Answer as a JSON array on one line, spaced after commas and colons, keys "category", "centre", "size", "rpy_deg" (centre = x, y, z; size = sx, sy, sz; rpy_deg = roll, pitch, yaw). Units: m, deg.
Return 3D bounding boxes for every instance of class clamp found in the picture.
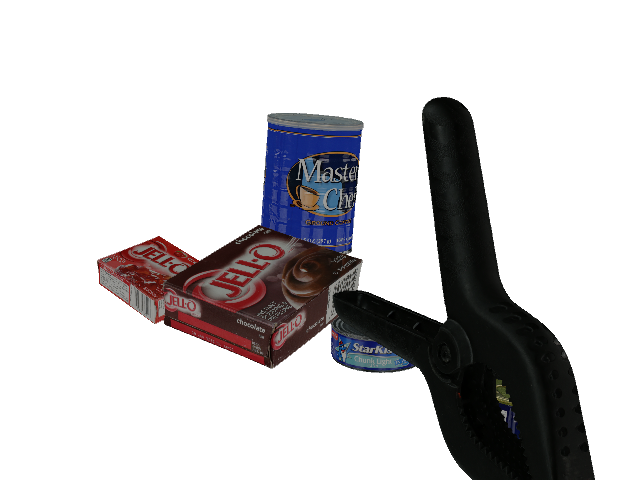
[{"category": "clamp", "centre": [0.076, 0.043, 0.527], "size": [0.036, 0.165, 0.210], "rpy_deg": [-7, 44, -28]}]

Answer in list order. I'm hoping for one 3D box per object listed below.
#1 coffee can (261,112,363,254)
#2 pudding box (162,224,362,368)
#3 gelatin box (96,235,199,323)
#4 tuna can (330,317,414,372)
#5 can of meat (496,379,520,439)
[{"category": "coffee can", "centre": [-0.011, -0.062, 1.147], "size": [0.103, 0.140, 0.103], "rpy_deg": [4, 12, -1]}, {"category": "pudding box", "centre": [-0.038, 0.035, 0.723], "size": [0.090, 0.039, 0.113], "rpy_deg": [19, 29, 26]}, {"category": "gelatin box", "centre": [-0.150, 0.034, 0.982], "size": [0.073, 0.030, 0.089], "rpy_deg": [-24, 41, -39]}, {"category": "tuna can", "centre": [0.052, 0.091, 0.972], "size": [0.086, 0.034, 0.086], "rpy_deg": [1, 14, 0]}, {"category": "can of meat", "centre": [0.205, 0.189, 1.124], "size": [0.058, 0.084, 0.101], "rpy_deg": [12, 16, 31]}]
